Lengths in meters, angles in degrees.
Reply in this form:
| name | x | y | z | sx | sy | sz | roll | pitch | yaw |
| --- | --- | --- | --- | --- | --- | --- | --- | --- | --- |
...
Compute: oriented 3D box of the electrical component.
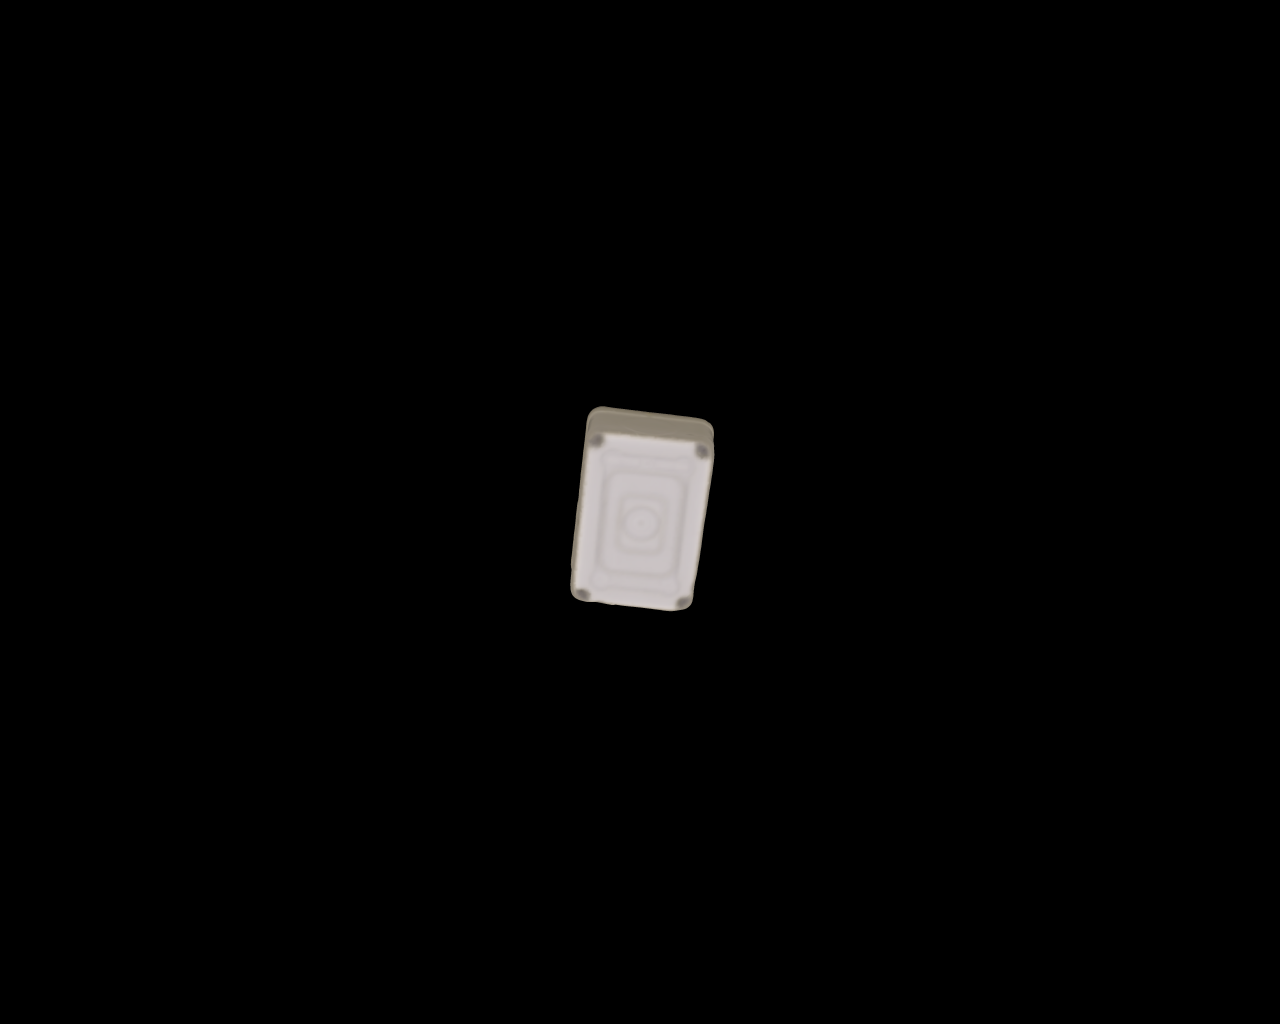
| name | x | y | z | sx | sy | sz | roll | pitch | yaw |
| --- | --- | --- | --- | --- | --- | --- | --- | --- | --- |
| electrical component | 0.001 | -0.003 | 0.650 | 0.078 | 0.113 | 0.057 | 7 | 20 | -2 |
